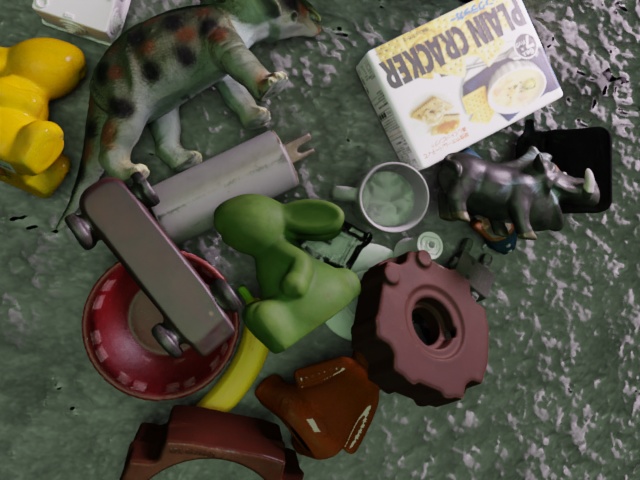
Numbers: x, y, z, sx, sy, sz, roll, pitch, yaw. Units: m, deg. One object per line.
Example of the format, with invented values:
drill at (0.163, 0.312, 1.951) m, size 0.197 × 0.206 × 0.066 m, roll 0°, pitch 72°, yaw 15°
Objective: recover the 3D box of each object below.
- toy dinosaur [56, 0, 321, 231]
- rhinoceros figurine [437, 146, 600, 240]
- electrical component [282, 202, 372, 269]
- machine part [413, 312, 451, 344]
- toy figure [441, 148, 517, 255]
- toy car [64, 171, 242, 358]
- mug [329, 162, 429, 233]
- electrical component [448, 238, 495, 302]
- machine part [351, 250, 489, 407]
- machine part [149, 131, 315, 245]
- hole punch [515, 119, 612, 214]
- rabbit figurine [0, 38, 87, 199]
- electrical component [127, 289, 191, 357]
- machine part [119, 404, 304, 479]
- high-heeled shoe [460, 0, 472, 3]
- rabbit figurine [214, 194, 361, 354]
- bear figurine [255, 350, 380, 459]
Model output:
toy dinosaur at (-0.173, -0.187, 0.615) m, size 0.405 × 0.131 × 0.192 m, roll -30°, pitch 84°, yaw -3°
rhinoceros figurine at (0.232, -0.057, 0.642) m, size 0.190 × 0.073 × 0.112 m, roll 8°, pitch 89°, yaw -2°
electrical component at (-0.001, -0.002, 0.672) m, size 0.119 × 0.047 × 0.075 m, roll 26°, pitch 86°, yaw 8°
machine part at (0.159, 0.117, 0.707) m, size 0.084 × 0.039 × 0.138 m, roll -19°, pitch 94°, yaw -20°
toy figure at (0.214, -0.045, 0.706) m, size 0.064 × 0.058 × 0.154 m, roll -28°, pitch 98°, yaw 36°
toy car at (-0.162, 0.026, 0.535) m, size 0.089 × 0.053 × 0.202 m, roll -39°, pitch 91°, yaw -18°
mug at (0.065, -0.048, 0.655) m, size 0.110 × 0.107 × 0.080 m, roll 0°, pitch 91°, yaw -6°
electrical component at (0.195, 0.045, 0.703) m, size 0.063 × 0.021 × 0.094 m, roll 36°, pitch 59°, yaw -10°
machine part at (0.119, 0.100, 0.619) m, size 0.179 × 0.056 × 0.179 m, roll 14°, pitch 61°, yaw -27°
machine part at (-0.116, -0.062, 0.642) m, size 0.243 × 0.079 × 0.079 m, roll -28°, pitch 96°, yaw -7°
hole punch at (0.319, -0.088, 0.714) m, size 0.116 × 0.092 × 0.142 m, roll 1°, pitch 95°, yaw 22°
rabbit figurine at (-0.336, -0.154, 0.602) m, size 0.162 × 0.122 × 0.173 m, roll 23°, pitch 74°, yaw 0°
electrical component at (-0.187, 0.082, 0.644) m, size 0.134 × 0.058 × 0.115 m, roll 31°, pitch 89°, yaw -9°
machine part at (-0.133, 0.304, 0.627) m, size 0.201 × 0.087 × 0.200 m, roll 15°, pitch 101°, yaw -11°
high-heeled shoe at (0.171, -0.350, 0.644) m, size 0.249 × 0.145 × 0.086 m, roll -9°, pitch 94°, yaw -7°
rabbit figurine at (-0.041, 0.016, 0.588) m, size 0.159 × 0.121 × 0.170 m, roll -33°, pitch 89°, yaw -4°
bear figurine at (0.035, 0.171, 0.667) m, size 0.196 × 0.132 × 0.120 m, roll -41°, pitch 99°, yaw -24°
